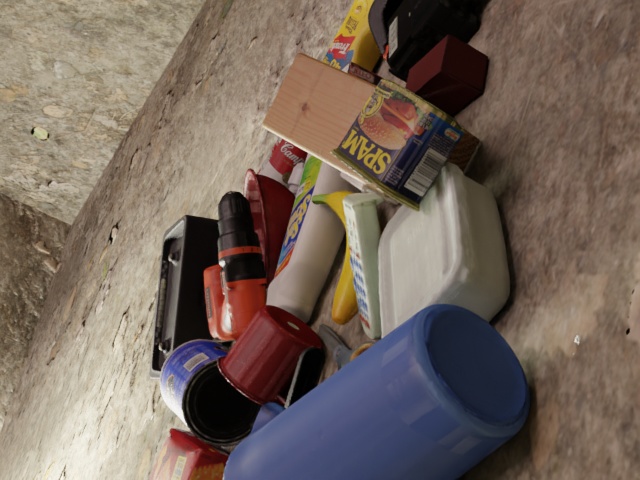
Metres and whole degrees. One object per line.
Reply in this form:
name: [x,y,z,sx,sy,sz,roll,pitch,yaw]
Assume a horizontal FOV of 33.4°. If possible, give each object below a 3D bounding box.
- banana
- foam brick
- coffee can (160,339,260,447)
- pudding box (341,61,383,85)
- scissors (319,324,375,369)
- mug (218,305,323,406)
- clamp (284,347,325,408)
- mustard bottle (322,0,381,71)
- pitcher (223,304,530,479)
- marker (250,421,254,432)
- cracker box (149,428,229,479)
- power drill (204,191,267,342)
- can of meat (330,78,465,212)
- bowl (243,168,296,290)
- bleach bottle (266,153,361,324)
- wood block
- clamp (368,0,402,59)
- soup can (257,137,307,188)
banana: [0.035,0.007,1.136,0.070,0.037,0.198,-34,37,21]
foam brick: [0.129,-0.165,1.104,0.078,0.053,0.051,-36,32,54]
coffee can: [-0.128,0.179,1.270,0.103,0.102,0.140,-65,18,-5]
pudding box: [0.046,-0.157,1.263,0.114,0.090,0.039,-34,35,58]
scissors: [0.018,0.134,1.068,0.096,0.016,0.202,-67,18,-9]
mug: [-0.044,0.131,1.148,0.081,0.093,0.117,-55,48,11]
clamp: [-0.028,0.189,1.059,0.172,0.039,0.120,-51,29,44]
mustard bottle: [0.045,-0.252,1.441,0.192,0.058,0.096,-60,31,15]
pitcher: [0.045,0.162,0.805,0.243,0.149,0.144,-45,11,38]
marker: [-0.047,0.199,1.153,0.121,0.020,0.020,-29,39,60]
cracker box: [-0.170,0.334,1.227,0.213,0.072,0.164,-67,18,-8]
power drill: [-0.108,0.047,1.336,0.188,0.057,0.184,128,136,-73]
can of meat: [0.069,-0.085,0.929,0.084,0.057,0.102,-57,39,8]
bowl: [-0.058,-0.012,1.351,0.162,0.055,0.162,175,90,-77]
bleach bottle: [-0.008,0.002,1.247,0.103,0.068,0.250,-27,43,65]
wood block: [0.046,-0.108,1.073,0.206,0.090,0.091,34,99,46]
clamp: [0.101,-0.318,1.342,0.165,0.036,0.210,7,74,42]
soup can: [-0.042,-0.100,1.463,0.102,0.068,0.068,-56,20,25]
